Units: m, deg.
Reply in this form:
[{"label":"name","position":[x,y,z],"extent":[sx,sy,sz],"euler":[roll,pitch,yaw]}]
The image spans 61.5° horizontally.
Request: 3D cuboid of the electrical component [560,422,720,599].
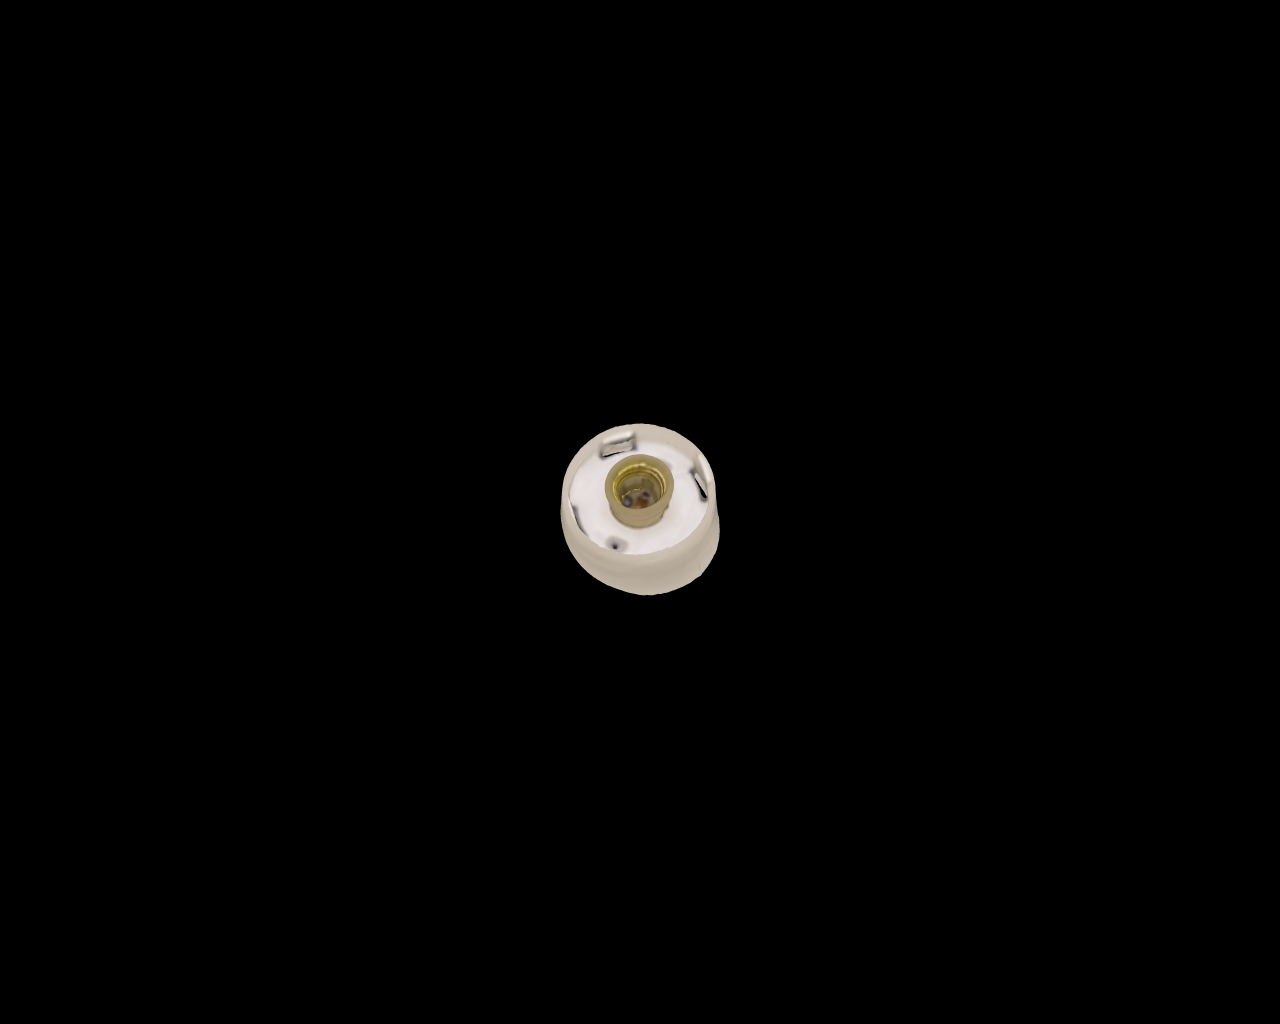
[{"label":"electrical component","position":[0.001,-0.003,0.650],"extent":[0.099,0.099,0.064],"euler":[0,-28,0]}]
